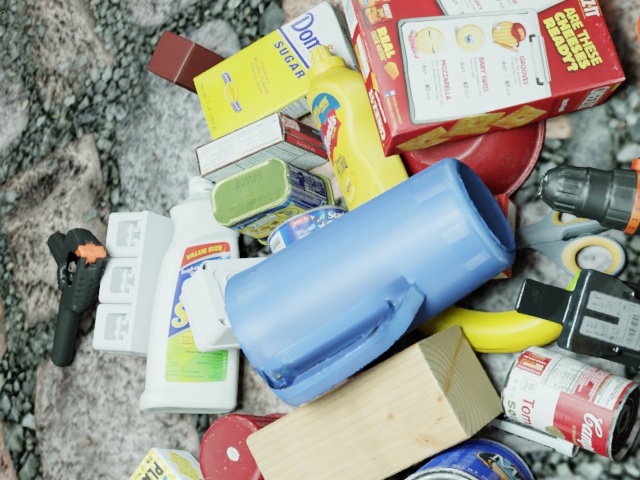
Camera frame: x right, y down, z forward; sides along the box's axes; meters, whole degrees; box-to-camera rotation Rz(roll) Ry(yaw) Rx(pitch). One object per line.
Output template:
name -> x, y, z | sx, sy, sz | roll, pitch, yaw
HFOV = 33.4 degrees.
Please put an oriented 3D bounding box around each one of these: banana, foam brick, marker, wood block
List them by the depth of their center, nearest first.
marker -> 0.172, 0.165, 0.951 | 0.121, 0.020, 0.020 | 16, 87, 34
wood block -> 0.047, 0.167, 0.963 | 0.206, 0.090, 0.090 | -33, 80, 30
banana -> 0.152, 0.071, 0.979 | 0.198, 0.037, 0.069 | -5, 60, 32
foam brick -> -0.146, -0.196, 1.207 | 0.053, 0.078, 0.051 | 30, 96, 34

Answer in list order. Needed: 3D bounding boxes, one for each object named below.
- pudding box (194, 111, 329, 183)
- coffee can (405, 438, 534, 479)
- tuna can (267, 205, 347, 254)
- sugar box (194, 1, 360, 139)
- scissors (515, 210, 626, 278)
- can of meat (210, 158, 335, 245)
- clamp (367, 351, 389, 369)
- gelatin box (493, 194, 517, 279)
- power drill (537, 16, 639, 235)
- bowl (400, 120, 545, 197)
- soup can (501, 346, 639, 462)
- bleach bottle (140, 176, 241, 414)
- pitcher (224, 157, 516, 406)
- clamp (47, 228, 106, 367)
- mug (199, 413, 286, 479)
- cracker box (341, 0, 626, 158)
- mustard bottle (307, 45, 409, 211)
pudding box -> -0.060, -0.090, 1.119 | 0.114, 0.089, 0.039 | -22, 68, 27
coffee can -> 0.119, 0.226, 0.884 | 0.103, 0.140, 0.103 | 0, 89, 20
tuna can -> -0.007, 0.001, 1.062 | 0.086, 0.086, 0.034 | -31, 67, 23
sugar box -> -0.044, -0.173, 1.146 | 0.176, 0.048, 0.093 | -29, 64, 19
scissors -> 0.192, 0.015, 0.977 | 0.202, 0.016, 0.096 | -25, 66, 26
can of meat -> -0.050, -0.040, 1.104 | 0.102, 0.083, 0.057 | -21, 68, 27
clamp -> 0.039, 0.085, 1.035 | 0.120, 0.039, 0.171 | 14, 101, 27
gelatin box -> 0.135, 0.000, 0.990 | 0.089, 0.030, 0.073 | -6, 65, 35
power drill -> 0.286, -0.093, 0.885 | 0.184, 0.057, 0.187 | 12, 84, 3
bowl -> 0.130, -0.108, 1.023 | 0.162, 0.055, 0.162 | -9, 73, 30
soup can -> 0.214, 0.136, 0.902 | 0.102, 0.068, 0.068 | 19, 89, 34
bleach bottle -> -0.135, 0.055, 1.129 | 0.068, 0.102, 0.251 | 138, 133, -68
pitcher -> 0.046, 0.039, 0.934 | 0.243, 0.144, 0.149 | -32, 71, 21
clamp -> -0.278, 0.054, 1.204 | 0.210, 0.036, 0.164 | 154, 114, -63
mug -> -0.067, 0.226, 1.052 | 0.093, 0.081, 0.117 | 5, 81, 33
cracker box -> 0.140, -0.180, 0.957 | 0.213, 0.072, 0.164 | -14, 78, -7
mustard bottle -> 0.032, -0.107, 1.052 | 0.058, 0.096, 0.192 | -16, 74, -16
